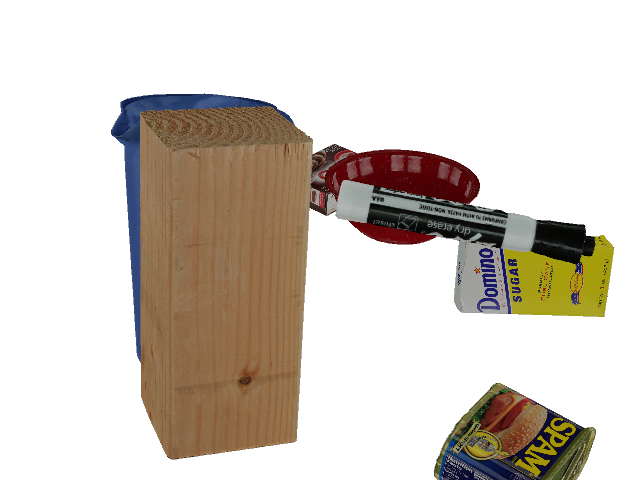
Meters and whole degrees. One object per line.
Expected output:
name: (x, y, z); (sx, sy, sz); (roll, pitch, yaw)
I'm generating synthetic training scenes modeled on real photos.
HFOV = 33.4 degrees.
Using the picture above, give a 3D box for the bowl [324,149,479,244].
bowl: (0.084, -0.040, 1.121); (0.162, 0.055, 0.162); (1, 28, -1)

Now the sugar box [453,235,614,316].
sugar box: (0.251, 0.040, 1.265); (0.176, 0.093, 0.048); (0, 20, -4)

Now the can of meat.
can of meat: (0.147, 0.164, 0.813); (0.084, 0.057, 0.101); (27, 40, 28)

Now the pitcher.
pitcher: (-0.100, -0.008, 0.946); (0.149, 0.243, 0.145); (3, 16, 1)

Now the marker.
marker: (0.068, -0.008, 0.501); (0.121, 0.020, 0.020); (11, 1, 5)

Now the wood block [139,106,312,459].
wood block: (-0.065, 0.025, 0.689); (0.090, 0.206, 0.090); (-4, 22, -20)

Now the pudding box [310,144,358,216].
pudding box: (0.014, -0.081, 1.395); (0.090, 0.039, 0.113); (25, 42, 37)
